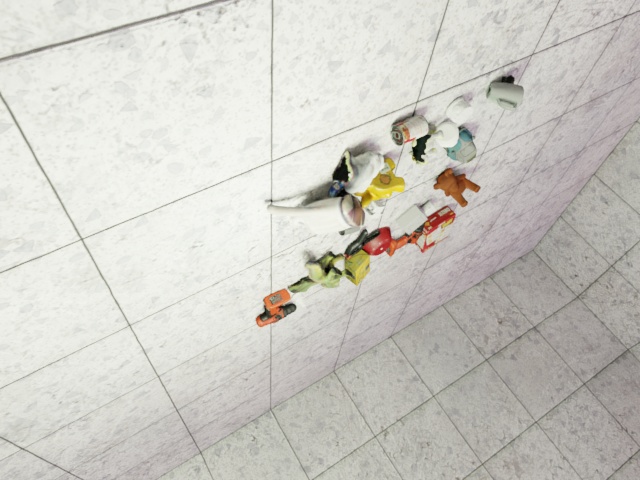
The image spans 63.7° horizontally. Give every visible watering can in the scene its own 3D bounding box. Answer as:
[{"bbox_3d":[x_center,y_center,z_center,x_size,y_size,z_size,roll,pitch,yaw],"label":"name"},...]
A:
[{"bbox_3d":[0.005,-0.080,1.592,0.223,0.105,0.346,-12,168,26],"label":"watering can"}]

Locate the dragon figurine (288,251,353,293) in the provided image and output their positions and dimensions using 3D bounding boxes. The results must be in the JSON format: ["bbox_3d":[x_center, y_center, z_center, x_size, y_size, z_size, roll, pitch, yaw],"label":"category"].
[{"bbox_3d":[-0.019,0.152,2.022,0.240,0.124,0.409,-39,155,24],"label":"dragon figurine"}]

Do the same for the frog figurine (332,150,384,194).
[{"bbox_3d":[0.137,-0.208,1.573,0.160,0.125,0.135,-4,122,-30],"label":"frog figurine"}]
